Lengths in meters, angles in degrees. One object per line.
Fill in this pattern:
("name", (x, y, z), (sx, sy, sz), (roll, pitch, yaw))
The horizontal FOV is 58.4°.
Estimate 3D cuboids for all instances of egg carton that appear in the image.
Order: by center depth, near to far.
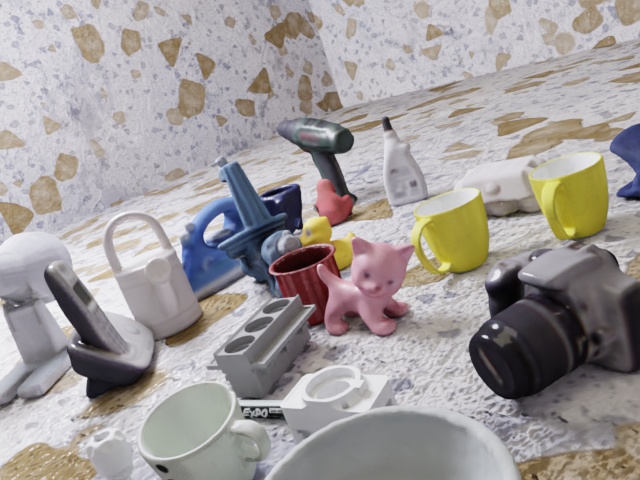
("egg carton", (0.287, -0.082, 0.901), (0.149, 0.069, 0.107), (-7, 21, 36))

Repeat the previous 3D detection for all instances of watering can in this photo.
("watering can", (-0.258, 0.047, 0.876), (0.172, 0.194, 0.101), (-4, 22, 41))

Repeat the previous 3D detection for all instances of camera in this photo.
("camera", (0.185, 0.065, 0.493), (0.137, 0.101, 0.142), (-25, 18, -19))

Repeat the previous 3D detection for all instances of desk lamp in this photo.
("desk lamp", (-0.455, 0.105, 0.876), (0.118, 0.214, 0.203), (-17, 17, 8))

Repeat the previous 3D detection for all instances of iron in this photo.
("iron", (-0.188, -0.002, 1.049), (0.118, 0.141, 0.259), (-9, 20, 32))

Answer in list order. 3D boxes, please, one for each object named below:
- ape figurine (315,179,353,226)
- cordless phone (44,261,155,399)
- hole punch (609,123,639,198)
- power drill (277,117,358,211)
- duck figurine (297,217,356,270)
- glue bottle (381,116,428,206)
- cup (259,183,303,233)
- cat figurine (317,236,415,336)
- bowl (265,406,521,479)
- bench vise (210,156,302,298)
("ape figurine", (0.021, -0.080, 1.150), (0.077, 0.092, 0.076), (-6, 21, 37))
("cordless phone", (-0.300, 0.100, 0.772), (0.094, 0.185, 0.147), (-22, 17, -8))
("hole punch", (0.459, -0.111, 0.765), (0.109, 0.091, 0.100), (-28, 19, -27))
("power drill", (0.000, -0.171, 1.258), (0.076, 0.209, 0.228), (-30, 20, -31))
("duck figurine", (0.008, 0.003, 0.911), (0.104, 0.086, 0.077), (-20, 17, -2))
("glue bottle", (0.150, -0.154, 1.101), (0.078, 0.173, 0.037), (-13, 18, 21))
("cup", (-0.070, -0.056, 1.170), (0.091, 0.095, 0.117), (-19, 17, 1))
("cat figurine", (0.053, 0.046, 0.670), (0.127, 0.118, 0.067), (-7, 21, 35))
("bowl", (0.041, 0.178, 0.340), (0.167, 0.075, 0.167), (-18, 17, 6))
("bench vise", (-0.087, -0.030, 0.886), (0.206, 0.220, 0.122), (-2, 24, 45))
